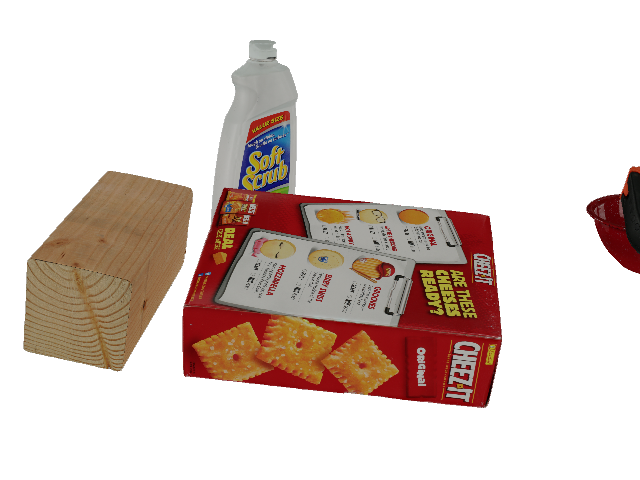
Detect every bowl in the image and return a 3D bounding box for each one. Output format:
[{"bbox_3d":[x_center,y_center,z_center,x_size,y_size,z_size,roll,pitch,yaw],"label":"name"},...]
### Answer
[{"bbox_3d":[0.342,-0.002,1.049,0.162,0.055,0.162,0,17,0],"label":"bowl"}]

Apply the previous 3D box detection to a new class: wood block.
[{"bbox_3d":[-0.187,0.020,0.972,0.090,0.091,0.206,12,25,3],"label":"wood block"}]

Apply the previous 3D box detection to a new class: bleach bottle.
[{"bbox_3d":[-0.077,-0.101,1.216,0.102,0.251,0.068,-6,21,-24],"label":"bleach bottle"}]

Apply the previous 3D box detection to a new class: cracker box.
[{"bbox_3d":[0.018,0.039,0.785,0.213,0.072,0.164,6,33,2],"label":"cracker box"}]

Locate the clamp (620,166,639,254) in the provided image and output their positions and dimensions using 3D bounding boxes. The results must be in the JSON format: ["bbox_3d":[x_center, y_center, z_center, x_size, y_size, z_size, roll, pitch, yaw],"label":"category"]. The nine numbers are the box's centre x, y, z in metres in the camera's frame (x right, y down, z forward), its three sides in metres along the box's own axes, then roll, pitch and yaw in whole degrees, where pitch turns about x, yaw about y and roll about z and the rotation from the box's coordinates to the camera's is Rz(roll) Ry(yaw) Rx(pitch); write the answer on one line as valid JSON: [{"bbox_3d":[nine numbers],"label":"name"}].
[{"bbox_3d":[0.267,0.010,0.700,0.120,0.039,0.171,-4,45,-23],"label":"clamp"}]
